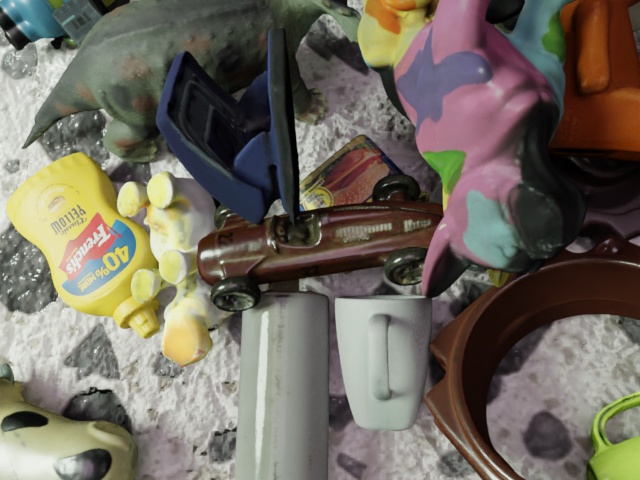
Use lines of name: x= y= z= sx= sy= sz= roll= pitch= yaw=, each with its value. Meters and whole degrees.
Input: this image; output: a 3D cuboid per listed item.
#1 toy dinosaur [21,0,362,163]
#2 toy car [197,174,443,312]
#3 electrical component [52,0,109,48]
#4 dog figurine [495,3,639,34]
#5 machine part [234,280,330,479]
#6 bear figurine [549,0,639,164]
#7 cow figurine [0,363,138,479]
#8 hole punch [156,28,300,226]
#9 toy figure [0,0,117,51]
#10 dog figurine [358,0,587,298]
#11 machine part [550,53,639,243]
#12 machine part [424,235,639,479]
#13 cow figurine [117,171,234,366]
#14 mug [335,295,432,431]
toy dinosaur: x=-0.119 y=-0.166 z=0.476 sx=0.405 sy=0.192 sz=0.131 roll=-21 pitch=71 yaw=-1
toy car: x=-0.001 y=-0.001 z=0.422 sx=0.202 sy=0.053 sz=0.089 roll=-9 pitch=52 yaw=9
electrical component: x=-0.225 y=-0.210 z=0.539 sx=0.048 sy=0.119 sz=0.075 roll=-41 pitch=77 yaw=-5
dog figurine: x=0.267 y=-0.257 z=0.490 sx=0.191 sy=0.121 sz=0.172 roll=14 pitch=77 yaw=11
machine part: x=-0.029 y=0.130 z=0.448 sx=0.079 sy=0.079 sz=0.243 roll=-2 pitch=75 yaw=6
bear figurine: x=0.226 y=-0.159 z=0.398 sx=0.132 sy=0.120 sz=0.195 roll=10 pitch=93 yaw=17
cow figurine: x=-0.250 y=0.179 z=0.458 sx=0.195 sy=0.085 sz=0.127 roll=6 pitch=82 yaw=11
hole punch: x=-0.060 y=-0.082 z=0.403 sx=0.092 sy=0.115 sz=0.142 roll=-10 pitch=42 yaw=0
toy figure: x=-0.262 y=-0.270 z=0.575 sx=0.180 sy=0.082 sz=0.089 roll=-42 pitch=68 yaw=-11
dog figurine: x=0.098 y=-0.073 z=0.379 sx=0.108 sy=0.192 sz=0.219 roll=-3 pitch=103 yaw=-34
machine part: x=0.248 y=-0.080 z=0.480 sx=0.179 sy=0.056 sz=0.179 roll=-2 pitch=75 yaw=8
machine part: x=0.193 y=0.106 z=0.376 sx=0.201 sy=0.087 sz=0.202 roll=-40 pitch=41 yaw=-3
cow figurine: x=-0.115 y=0.025 z=0.485 sx=0.068 sy=0.098 sz=0.167 roll=-18 pitch=81 yaw=29
mug: x=0.054 y=0.099 z=0.434 sx=0.081 sy=0.109 sz=0.107 roll=-3 pitch=88 yaw=4
